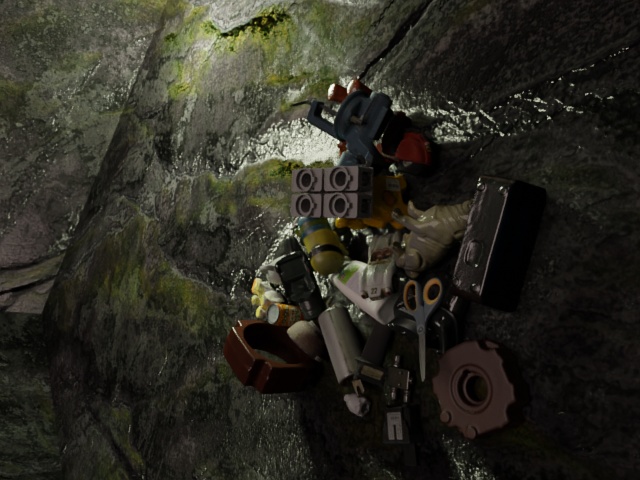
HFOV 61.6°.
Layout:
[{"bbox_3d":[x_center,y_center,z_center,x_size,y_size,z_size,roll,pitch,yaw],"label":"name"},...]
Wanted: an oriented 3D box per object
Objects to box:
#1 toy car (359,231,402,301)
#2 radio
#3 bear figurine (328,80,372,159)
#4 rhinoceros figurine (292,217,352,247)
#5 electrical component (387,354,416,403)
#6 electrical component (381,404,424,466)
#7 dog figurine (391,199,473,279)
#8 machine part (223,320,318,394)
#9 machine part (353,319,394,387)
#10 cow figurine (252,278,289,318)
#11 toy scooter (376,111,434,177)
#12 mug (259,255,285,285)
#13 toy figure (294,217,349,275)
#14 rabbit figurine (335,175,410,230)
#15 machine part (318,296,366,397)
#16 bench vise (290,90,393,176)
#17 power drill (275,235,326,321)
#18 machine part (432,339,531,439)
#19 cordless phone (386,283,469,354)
[{"bbox_3d":[0.133,0.052,1.133,0.074,0.056,0.202,-11,32,26],"label":"toy car"},{"bbox_3d":[0.312,0.006,0.943,0.073,0.131,0.229,16,93,48],"label":"radio"},{"bbox_3d":[0.075,-0.266,1.296,0.120,0.132,0.195,16,87,55],"label":"bear figurine"},{"bbox_3d":[0.000,-0.026,1.363,0.190,0.073,0.112,-8,76,48],"label":"rhinoceros figurine"},{"bbox_3d":[0.171,0.288,1.123,0.063,0.021,0.094,-3,78,49],"label":"electrical component"},{"bbox_3d":[0.166,0.392,1.084,0.075,0.047,0.119,-18,66,47],"label":"electrical component"},{"bbox_3d":[0.250,0.002,1.057,0.191,0.121,0.172,8,121,33],"label":"dog figurine"},{"bbox_3d":[-0.123,0.287,1.330,0.202,0.201,0.087,39,113,47],"label":"machine part"},{"bbox_3d":[0.124,0.241,1.158,0.039,0.084,0.139,173,116,-75],"label":"machine part"},{"bbox_3d":[-0.134,0.157,1.474,0.167,0.098,0.068,-124,49,-63],"label":"cow figurine"},{"bbox_3d":[0.189,-0.216,1.189,0.184,0.075,0.135,26,102,54],"label":"toy scooter"},{"bbox_3d":[-0.112,0.087,1.449,0.107,0.109,0.081,-25,66,59],"label":"mug"},{"bbox_3d":[-0.006,-0.002,1.244,0.082,0.089,0.180,-34,69,35],"label":"toy figure"},{"bbox_3d":[0.103,-0.063,1.213,0.173,0.162,0.122,-33,68,61],"label":"rabbit figurine"},{"bbox_3d":[0.054,0.242,1.230,0.079,0.079,0.243,-46,50,33],"label":"machine part"},{"bbox_3d":[0.052,-0.244,1.199,0.241,0.129,0.223,35,121,27],"label":"bench vise"},{"bbox_3d":[-0.055,0.083,1.306,0.207,0.086,0.232,87,163,-80],"label":"power drill"},{"bbox_3d":[0.285,0.267,0.970,0.179,0.056,0.179,-17,67,46],"label":"machine part"},{"bbox_3d":[0.228,0.121,1.071,0.147,0.088,0.184,21,86,50],"label":"cordless phone"}]
